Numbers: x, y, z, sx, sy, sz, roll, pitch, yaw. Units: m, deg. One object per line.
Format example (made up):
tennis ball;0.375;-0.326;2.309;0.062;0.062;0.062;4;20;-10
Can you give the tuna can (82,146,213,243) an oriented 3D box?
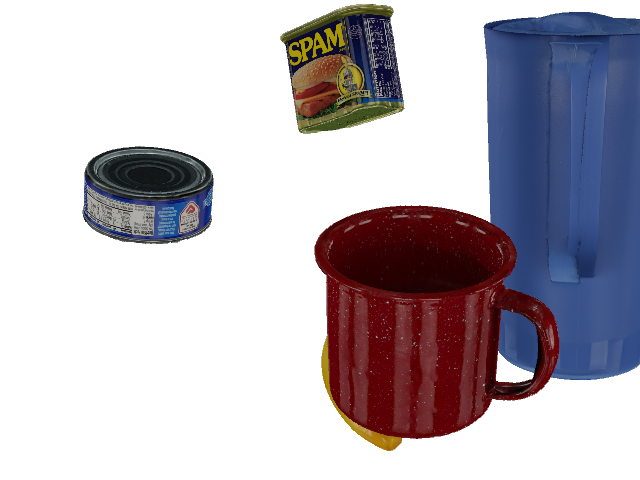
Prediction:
tuna can;-0.114;-0.032;0.707;0.086;0.034;0.086;6;26;-3

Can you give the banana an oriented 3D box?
banana;0.034;0.090;0.790;0.070;0.037;0.197;4;23;9

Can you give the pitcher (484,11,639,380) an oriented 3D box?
pitcher;0.173;-0.030;0.725;0.149;0.243;0.145;-10;18;-27

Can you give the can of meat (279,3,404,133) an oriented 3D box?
can of meat;0.018;-0.139;0.884;0.057;0.084;0.102;-6;-4;-42

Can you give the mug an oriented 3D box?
mug;0.055;0.041;0.503;0.117;0.081;0.093;12;29;24
